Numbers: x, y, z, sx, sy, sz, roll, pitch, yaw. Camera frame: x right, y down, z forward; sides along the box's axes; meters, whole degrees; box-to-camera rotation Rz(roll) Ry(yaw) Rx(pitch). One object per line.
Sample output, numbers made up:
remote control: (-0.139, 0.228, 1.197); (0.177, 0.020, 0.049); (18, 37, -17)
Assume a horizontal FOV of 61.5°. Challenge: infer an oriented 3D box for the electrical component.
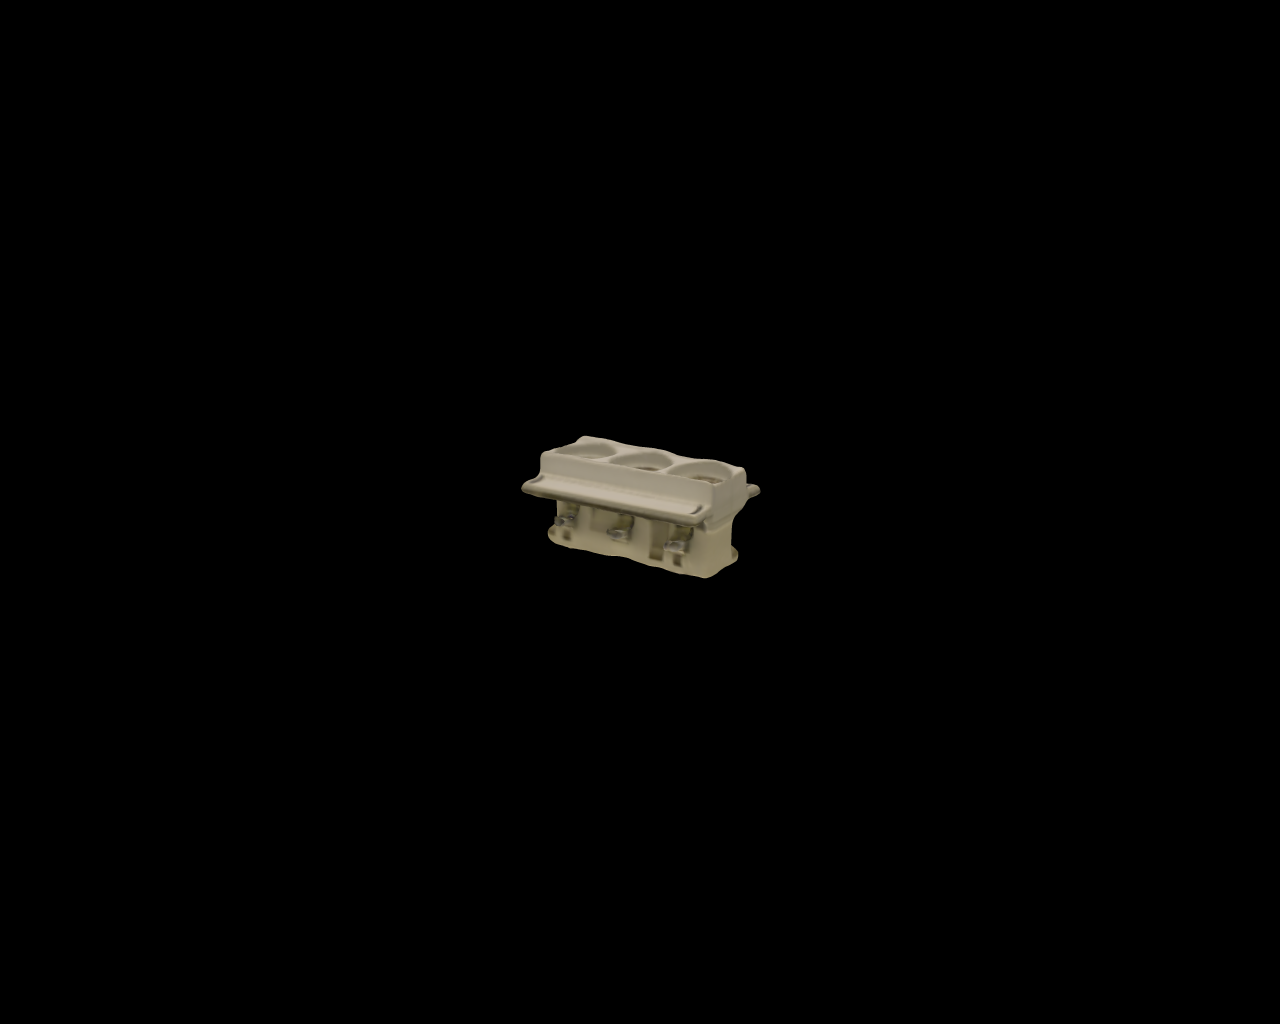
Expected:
electrical component: (0.001, -0.003, 0.650); (0.121, 0.063, 0.079); (12, 23, 31)
